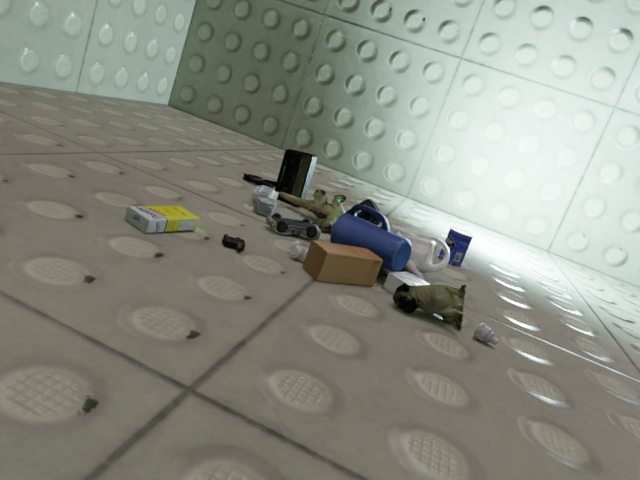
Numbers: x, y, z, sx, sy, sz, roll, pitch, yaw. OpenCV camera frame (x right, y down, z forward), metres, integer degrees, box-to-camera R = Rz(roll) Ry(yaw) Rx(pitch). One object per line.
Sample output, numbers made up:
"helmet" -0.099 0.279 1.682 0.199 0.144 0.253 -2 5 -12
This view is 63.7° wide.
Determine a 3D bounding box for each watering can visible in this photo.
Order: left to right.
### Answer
"watering can" 0.316 0.067 1.755 0.225 0.102 0.354 13 31 21

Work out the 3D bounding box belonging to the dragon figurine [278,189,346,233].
"dragon figurine" 0.006 -0.102 2.023 0.410 0.120 0.247 12 22 4
